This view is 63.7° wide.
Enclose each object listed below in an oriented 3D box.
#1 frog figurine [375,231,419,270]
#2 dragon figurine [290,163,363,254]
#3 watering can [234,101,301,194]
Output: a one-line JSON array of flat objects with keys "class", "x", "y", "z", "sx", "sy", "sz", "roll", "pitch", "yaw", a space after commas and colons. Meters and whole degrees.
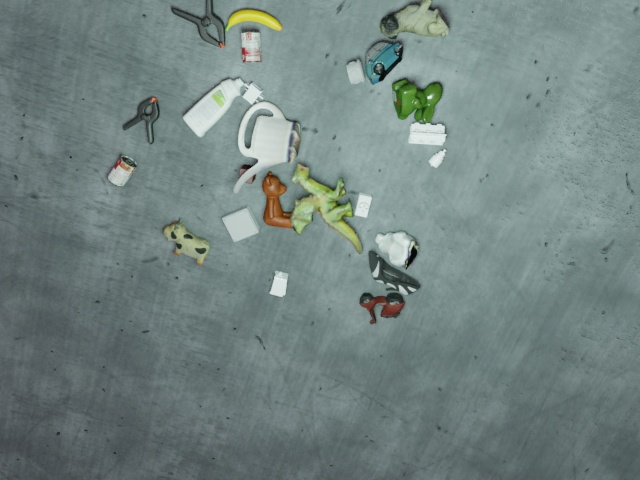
[{"class": "frog figurine", "x": 0.295, "y": 0.030, "z": 2.001, "sx": 0.160, "sy": 0.124, "sz": 0.134, "roll": 23, "pitch": 124, "yaw": 33}, {"class": "dragon figurine", "x": 0.006, "y": -0.096, "z": 1.915, "sx": 0.243, "sy": 0.123, "sz": 0.405, "roll": -19, "pitch": 105, "yaw": -5}, {"class": "watering can", "x": -0.190, "y": -0.324, "z": 1.859, "sx": 0.224, "sy": 0.104, "sz": 0.348, "roll": 10, "pitch": 87, "yaw": 0}]
